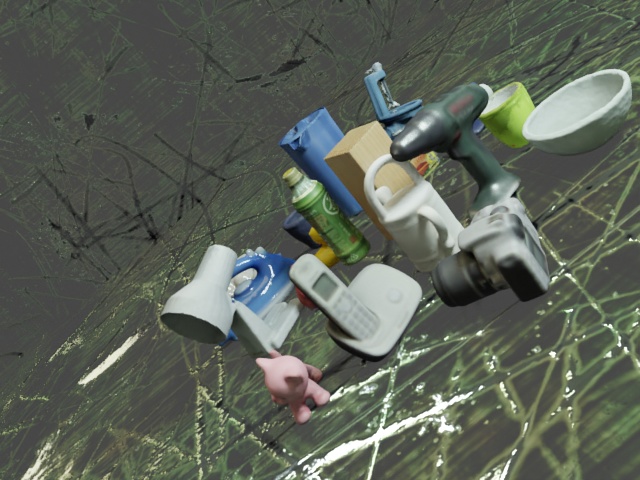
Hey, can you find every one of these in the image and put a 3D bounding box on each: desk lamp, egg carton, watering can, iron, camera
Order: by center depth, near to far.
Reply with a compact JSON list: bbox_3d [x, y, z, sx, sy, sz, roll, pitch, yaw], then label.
[{"bbox_3d":[0.214,0.020,0.756,0.136,0.101,0.143,-30,22,28],"label":"camera"},{"bbox_3d":[0.137,-0.048,0.909,0.101,0.194,0.172,-51,22,-27],"label":"watering can"},{"bbox_3d":[-0.163,0.126,1.064,0.117,0.214,0.203,-21,27,44],"label":"desk lamp"},{"bbox_3d":[-0.157,0.099,1.228,0.258,0.142,0.118,-46,20,-14],"label":"iron"},{"bbox_3d":[-0.200,0.099,1.420,0.107,0.069,0.150,-38,19,9],"label":"egg carton"}]

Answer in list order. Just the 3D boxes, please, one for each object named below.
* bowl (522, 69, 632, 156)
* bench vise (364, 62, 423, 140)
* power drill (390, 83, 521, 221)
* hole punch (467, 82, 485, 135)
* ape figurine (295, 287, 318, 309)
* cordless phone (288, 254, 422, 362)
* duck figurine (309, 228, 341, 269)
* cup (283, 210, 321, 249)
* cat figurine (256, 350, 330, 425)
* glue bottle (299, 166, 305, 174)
[{"bbox_3d":[0.404,-0.182,0.881,0.167,0.075,0.167,-35,20,15],"label":"bowl"},{"bbox_3d":[0.165,-0.307,1.393,0.121,0.220,0.208,-14,33,53],"label":"bench vise"},{"bbox_3d":[0.225,-0.137,0.916,0.075,0.209,0.230,-14,33,53],"label":"power drill"},{"bbox_3d":[0.306,-0.275,1.250,0.100,0.091,0.109,-15,31,51],"label":"hole punch"},{"bbox_3d":[-0.021,0.080,1.084,0.076,0.092,0.078,-27,23,34],"label":"ape figurine"},{"bbox_3d":[0.050,0.070,0.827,0.094,0.185,0.148,-15,32,52],"label":"cordless phone"},{"bbox_3d":[0.011,0.004,1.202,0.105,0.086,0.077,-45,20,-13],"label":"duck figurine"},{"bbox_3d":[-0.015,-0.030,1.315,0.117,0.095,0.092,-21,27,45],"label":"cup"},{"bbox_3d":[-0.046,0.198,0.829,0.067,0.118,0.127,-41,19,-1],"label":"cat figurine"},{"bbox_3d":[-0.012,-0.157,1.469,0.037,0.173,0.078,-46,20,-15],"label":"glue bottle"}]
